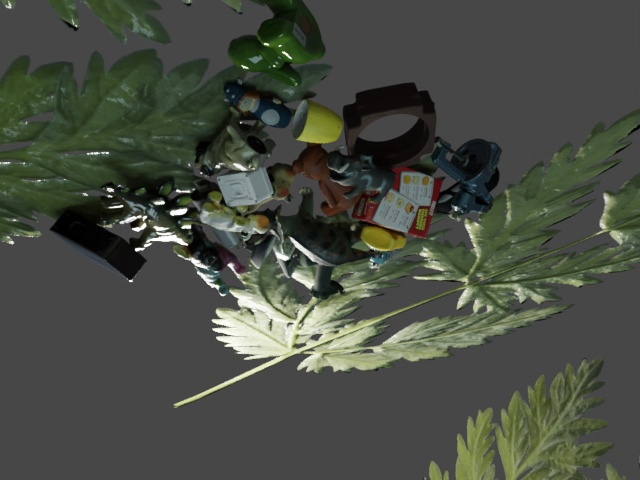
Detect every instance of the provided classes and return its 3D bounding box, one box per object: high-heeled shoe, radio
[{"bbox_3d":[0.368,-0.149,1.489,0.249,0.145,0.086,4,163,36],"label":"high-heeled shoe"},{"bbox_3d":[-0.562,0.012,1.356,0.230,0.073,0.131,21,156,26],"label":"radio"}]

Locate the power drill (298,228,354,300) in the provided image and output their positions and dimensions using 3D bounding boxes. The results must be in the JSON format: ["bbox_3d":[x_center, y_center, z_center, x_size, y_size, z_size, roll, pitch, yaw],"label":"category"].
[{"bbox_3d":[0.043,0.070,1.615,0.232,0.086,0.207,-17,132,-29],"label":"power drill"}]

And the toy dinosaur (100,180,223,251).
[{"bbox_3d":[-0.405,-0.049,1.388,0.199,0.105,0.470,-18,158,7],"label":"toy dinosaur"}]

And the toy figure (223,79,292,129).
[{"bbox_3d":[-0.131,-0.284,1.130,0.154,0.058,0.064,19,99,-35],"label":"toy figure"}]

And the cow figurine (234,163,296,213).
[{"bbox_3d":[-0.138,-0.126,1.309,0.195,0.127,0.085,-29,146,33],"label":"cow figurine"}]

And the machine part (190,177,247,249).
[{"bbox_3d":[-0.258,-0.063,1.382,0.079,0.079,0.242,-18,130,14],"label":"machine part"}]

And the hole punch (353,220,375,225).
[{"bbox_3d":[0.171,-0.084,1.512,0.142,0.092,0.116,-2,178,-17],"label":"hole punch"}]

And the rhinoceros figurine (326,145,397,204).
[{"bbox_3d":[0.092,-0.149,1.221,0.190,0.073,0.112,15,143,-33],"label":"rhinoceros figurine"}]

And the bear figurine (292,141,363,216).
[{"bbox_3d":[0.008,-0.155,1.323,0.195,0.120,0.132,34,165,-23],"label":"bear figurine"}]

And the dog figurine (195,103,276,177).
[{"bbox_3d":[-0.200,-0.177,1.180,0.121,0.172,0.190,28,126,-29],"label":"dog figurine"}]

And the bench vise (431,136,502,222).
[{"bbox_3d":[0.348,-0.168,1.330,0.240,0.129,0.223,29,99,-35],"label":"bench vise"}]

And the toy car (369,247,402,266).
[{"bbox_3d":[0.198,0.015,1.632,0.103,0.109,0.161,-4,151,6],"label":"toy car"}]

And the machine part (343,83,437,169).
[{"bbox_3d":[0.156,-0.252,1.223,0.202,0.087,0.200,-9,148,3],"label":"machine part"}]

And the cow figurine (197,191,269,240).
[{"bbox_3d":[-0.211,-0.046,1.301,0.167,0.068,0.098,23,144,-16],"label":"cow figurine"}]

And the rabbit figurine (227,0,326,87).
[{"bbox_3d":[-0.085,-0.362,0.994,0.170,0.121,0.159,-8,160,34],"label":"rabbit figurine"}]

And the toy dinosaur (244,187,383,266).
[{"bbox_3d":[-0.001,0.000,1.439,0.405,0.192,0.131,29,147,-14],"label":"toy dinosaur"}]

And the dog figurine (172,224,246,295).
[{"bbox_3d":[-0.310,0.038,1.443,0.108,0.192,0.219,-47,134,-8],"label":"dog figurine"}]

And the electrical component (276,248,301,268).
[{"bbox_3d":[-0.069,0.036,1.650,0.115,0.058,0.134,13,141,-29],"label":"electrical component"}]

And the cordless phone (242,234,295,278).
[{"bbox_3d":[-0.132,0.050,1.527,0.089,0.147,0.184,-11,119,24],"label":"cordless phone"}]
